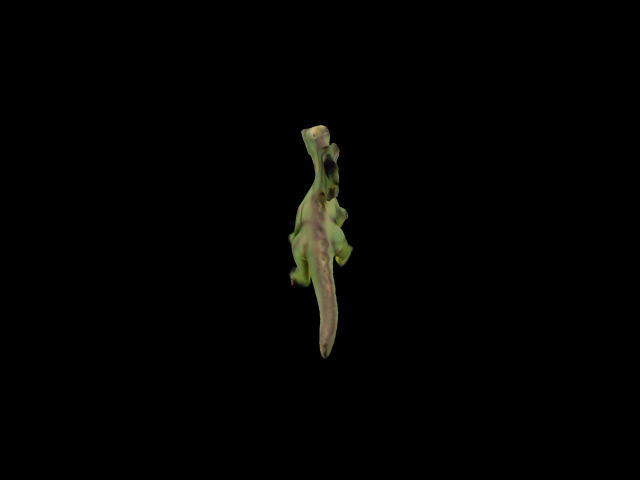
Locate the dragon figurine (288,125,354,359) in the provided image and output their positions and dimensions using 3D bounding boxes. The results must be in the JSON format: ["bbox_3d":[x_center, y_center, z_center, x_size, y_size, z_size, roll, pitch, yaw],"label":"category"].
[{"bbox_3d":[0.003,-0.043,0.850,0.122,0.237,0.420,-4,45,-4],"label":"dragon figurine"}]
